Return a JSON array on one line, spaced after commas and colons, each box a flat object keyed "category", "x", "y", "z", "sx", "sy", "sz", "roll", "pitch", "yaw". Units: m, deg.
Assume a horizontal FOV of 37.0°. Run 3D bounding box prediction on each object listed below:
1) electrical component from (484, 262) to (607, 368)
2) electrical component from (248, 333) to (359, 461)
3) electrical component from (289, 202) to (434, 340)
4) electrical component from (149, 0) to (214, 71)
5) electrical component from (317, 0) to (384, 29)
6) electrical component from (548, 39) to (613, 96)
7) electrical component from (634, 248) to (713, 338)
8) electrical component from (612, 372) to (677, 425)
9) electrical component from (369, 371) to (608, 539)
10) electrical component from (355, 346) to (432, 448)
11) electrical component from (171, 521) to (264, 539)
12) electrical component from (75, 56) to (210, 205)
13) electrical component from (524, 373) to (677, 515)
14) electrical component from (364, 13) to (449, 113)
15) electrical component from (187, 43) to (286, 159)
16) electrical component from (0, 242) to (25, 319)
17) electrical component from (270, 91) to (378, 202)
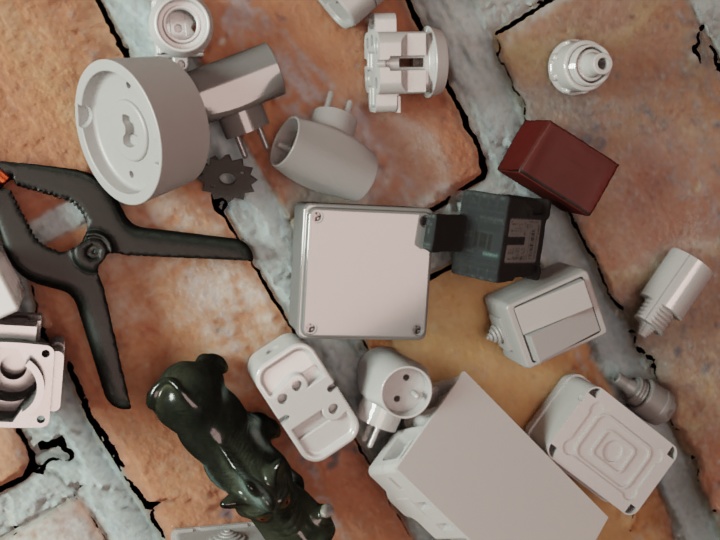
[{"category": "electrical component", "x": 0.155, "y": 0.042, "z": 0.927, "sx": 0.096, "sy": 0.061, "sz": 0.061, "roll": -23, "pitch": 103, "yaw": -10}, {"category": "electrical component", "x": -0.048, "y": 0.102, "z": 0.884, "sx": 0.054, "sy": 0.059, "sz": 0.095, "roll": -33, "pitch": 104, "yaw": -8}, {"category": "electrical component", "x": 0.000, "y": 0.000, "z": 0.884, "sx": 0.109, "sy": 0.056, "sz": 0.108, "roll": 2, "pitch": 97, "yaw": -15}, {"category": "electrical component", "x": -0.138, "y": -0.186, "z": 0.823, "sx": 0.048, "sy": 0.055, "sz": 0.066, "roll": -6, "pitch": 99, "yaw": -14}, {"category": "electrical component", "x": -0.017, "y": -0.247, "z": 0.847, "sx": 0.059, "sy": 0.054, "sz": 0.095, "roll": -43, "pitch": 105, "yaw": -6}, {"category": "electrical component", "x": 0.191, "y": -0.172, "z": 0.906, "sx": 0.048, "sy": 0.062, "sz": 0.048, "roll": -2, "pitch": 98, "yaw": -14}, {"category": "electrical component", "x": 0.275, "y": 0.025, "z": 0.964, "sx": 0.043, "sy": 0.043, "sz": 0.081, "roll": 36, "pitch": 88, "yaw": -16}, {"category": "electrical component", "x": 0.255, "y": 0.113, "z": 0.976, "sx": 0.061, "sy": 0.035, "sz": 0.035, "roll": 34, "pitch": 88, "yaw": -14}, {"category": "electrical component", "x": 0.108, "y": 0.191, "z": 0.911, "sx": 0.186, "sy": 0.060, "sz": 0.105, "roll": 46, "pitch": 60, "yaw": -11}, {"category": "electrical component", "x": 0.021, "y": 0.109, "z": 0.893, "sx": 0.043, "sy": 0.077, "sz": 0.079, "roll": 23, "pitch": 92, "yaw": -17}, {"category": "electrical component", "x": -0.110, "y": 0.262, "z": 0.895, "sx": 0.100, "sy": 0.048, "sz": 0.099, "roll": -2, "pitch": 98, "yaw": -14}, {"category": "electrical component", "x": -0.157, "y": -0.108, "z": 0.805, "sx": 0.060, "sy": 0.108, "sz": 0.108, "roll": -22, "pitch": 104, "yaw": -42}, {"category": "electrical component", "x": 0.213, "y": 0.154, "z": 0.959, "sx": 0.113, "sy": 0.057, "sz": 0.078, "roll": 37, "pitch": 87, "yaw": -16}, {"category": "electrical component", "x": 0.037, "y": -0.167, "z": 0.870, "sx": 0.057, "sy": 0.058, "sz": 0.078, "roll": -4, "pitch": 102, "yaw": -13}, {"category": "electrical component", "x": -0.096, "y": -0.128, "z": 0.848, "sx": 0.077, "sy": 0.044, "sz": 0.079, "roll": -23, "pitch": 103, "yaw": -10}, {"category": "electrical component", "x": -0.295, "y": 0.018, "z": 0.796, "sx": 0.076, "sy": 0.083, "sz": 0.047, "roll": -25, "pitch": 103, "yaw": -10}, {"category": "electrical component", "x": -0.024, "y": -0.105, "z": 0.868, "sx": 0.077, "sy": 0.043, "sz": 0.079, "roll": 22, "pitch": 72, "yaw": -29}]
